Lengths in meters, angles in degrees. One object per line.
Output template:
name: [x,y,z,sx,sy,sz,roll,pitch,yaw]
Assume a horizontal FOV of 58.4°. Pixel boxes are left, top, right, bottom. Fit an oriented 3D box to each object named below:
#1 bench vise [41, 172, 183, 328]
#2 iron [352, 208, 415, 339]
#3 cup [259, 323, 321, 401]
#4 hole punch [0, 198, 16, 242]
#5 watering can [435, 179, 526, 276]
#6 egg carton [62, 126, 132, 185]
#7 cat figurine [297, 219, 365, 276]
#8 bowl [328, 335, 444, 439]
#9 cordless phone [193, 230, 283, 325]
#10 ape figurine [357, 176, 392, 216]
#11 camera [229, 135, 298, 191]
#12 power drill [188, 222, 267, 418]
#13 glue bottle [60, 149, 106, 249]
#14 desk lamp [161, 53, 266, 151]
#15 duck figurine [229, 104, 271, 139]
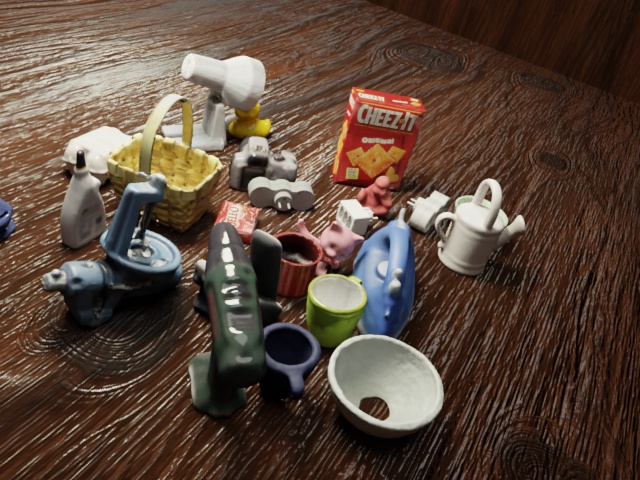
bench vise: [-0.281,0.017,0.823,0.121,0.220,0.208,27,37,16]
iron: [0.122,0.061,0.986,0.118,0.141,0.258,14,35,-2]
cup: [-0.048,0.187,0.790,0.092,0.095,0.117,0,38,-20]
hole punch: [-0.554,-0.041,0.908,0.101,0.091,0.109,18,35,3]
watering can: [0.322,-0.033,1.144,0.173,0.194,0.100,-4,40,-25]
egg carton: [-0.432,-0.172,1.151,0.107,0.069,0.150,25,36,12]
cat figurine: [0.010,0.004,1.041,0.127,0.118,0.067,25,36,13]
bowl: [0.085,0.219,0.815,0.167,0.075,0.167,10,36,-7]
cordless phone: [-0.120,0.044,0.878,0.147,0.185,0.094,27,37,16]
ape figurine: [0.126,-0.098,1.246,0.077,0.092,0.076,35,40,25]
camera: [-0.124,-0.178,1.251,0.143,0.101,0.136,6,37,-14]
power drill: [-0.125,0.119,0.754,0.076,0.208,0.229,0,38,-21]
glue bottle: [-0.390,-0.072,0.942,0.037,0.173,0.078,26,37,15]
desk lamp: [-0.239,-0.314,1.294,0.204,0.213,0.117,-11,43,-32]
duck figurine: [-0.169,-0.299,1.411,0.105,0.086,0.077,-1,39,-22]
